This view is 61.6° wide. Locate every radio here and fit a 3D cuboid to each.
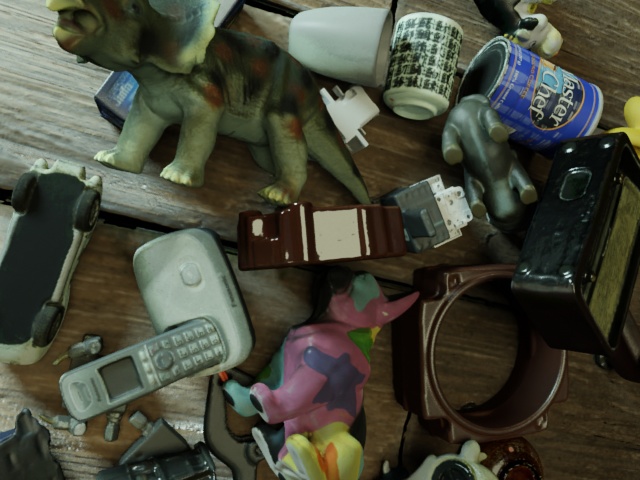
[{"bbox_3d":[0.298,-0.002,0.597,0.131,0.073,0.229,45,61,-32],"label":"radio"}]

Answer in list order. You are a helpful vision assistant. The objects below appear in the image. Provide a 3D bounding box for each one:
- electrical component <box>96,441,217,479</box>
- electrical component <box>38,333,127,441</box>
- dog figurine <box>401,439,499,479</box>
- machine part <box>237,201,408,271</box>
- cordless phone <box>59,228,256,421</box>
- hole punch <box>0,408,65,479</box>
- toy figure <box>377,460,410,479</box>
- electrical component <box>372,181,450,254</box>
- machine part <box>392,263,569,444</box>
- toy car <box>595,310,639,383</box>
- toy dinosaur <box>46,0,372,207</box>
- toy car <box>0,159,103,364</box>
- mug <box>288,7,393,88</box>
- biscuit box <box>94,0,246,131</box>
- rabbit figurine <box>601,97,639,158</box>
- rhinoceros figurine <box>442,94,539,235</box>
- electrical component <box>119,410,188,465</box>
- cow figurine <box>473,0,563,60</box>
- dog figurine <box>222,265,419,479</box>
[{"bbox_3d":[-0.166,0.273,0.522,0.134,0.058,0.114,-7,107,-27],"label":"electrical component"},{"bbox_3d":[-0.228,0.147,0.535,0.078,0.045,0.102,17,83,-14],"label":"electrical component"},{"bbox_3d":[0.172,0.329,0.611,0.172,0.121,0.190,-55,135,-6],"label":"dog figurine"},{"bbox_3d":[-0.001,-0.002,0.546,0.179,0.179,0.056,-3,86,-17],"label":"machine part"},{"bbox_3d":[-0.168,0.079,0.522,0.184,0.089,0.146,-22,95,-24],"label":"cordless phone"},{"bbox_3d":[-0.305,0.242,0.498,0.116,0.092,0.142,-21,92,-47],"label":"hole punch"},{"bbox_3d":[0.050,0.320,0.610,0.154,0.058,0.064,-35,136,-17],"label":"toy figure"},{"bbox_3d":[0.109,-0.026,0.605,0.048,0.119,0.074,-25,93,-16],"label":"electrical component"},{"bbox_3d":[0.193,0.129,0.643,0.201,0.087,0.201,-1,89,-15],"label":"machine part"},{"bbox_3d":[0.379,0.095,0.699,0.053,0.089,0.202,-30,95,-15],"label":"toy car"},{"bbox_3d":[-0.074,-0.136,0.522,0.404,0.131,0.192,8,97,-46],"label":"toy dinosaur"},{"bbox_3d":[-0.273,0.018,0.522,0.073,0.056,0.201,17,82,-10],"label":"toy car"},{"bbox_3d":[0.024,-0.227,0.604,0.107,0.080,0.109,12,45,9],"label":"mug"},{"bbox_3d":[-0.152,-0.199,0.561,0.059,0.063,0.202,34,79,-14],"label":"biscuit box"},{"bbox_3d":[0.423,-0.101,0.676,0.122,0.173,0.162,-45,105,-10],"label":"rabbit figurine"},{"bbox_3d":[0.201,-0.077,0.631,0.073,0.112,0.190,-26,120,19],"label":"rhinoceros figurine"},{"bbox_3d":[-0.175,0.223,0.558,0.063,0.021,0.094,-43,108,-14],"label":"electrical component"},{"bbox_3d":[0.241,-0.300,0.681,0.098,0.068,0.167,-24,92,-11],"label":"cow figurine"},{"bbox_3d":[0.025,0.136,0.564,0.219,0.108,0.191,-35,93,-29],"label":"dog figurine"}]
